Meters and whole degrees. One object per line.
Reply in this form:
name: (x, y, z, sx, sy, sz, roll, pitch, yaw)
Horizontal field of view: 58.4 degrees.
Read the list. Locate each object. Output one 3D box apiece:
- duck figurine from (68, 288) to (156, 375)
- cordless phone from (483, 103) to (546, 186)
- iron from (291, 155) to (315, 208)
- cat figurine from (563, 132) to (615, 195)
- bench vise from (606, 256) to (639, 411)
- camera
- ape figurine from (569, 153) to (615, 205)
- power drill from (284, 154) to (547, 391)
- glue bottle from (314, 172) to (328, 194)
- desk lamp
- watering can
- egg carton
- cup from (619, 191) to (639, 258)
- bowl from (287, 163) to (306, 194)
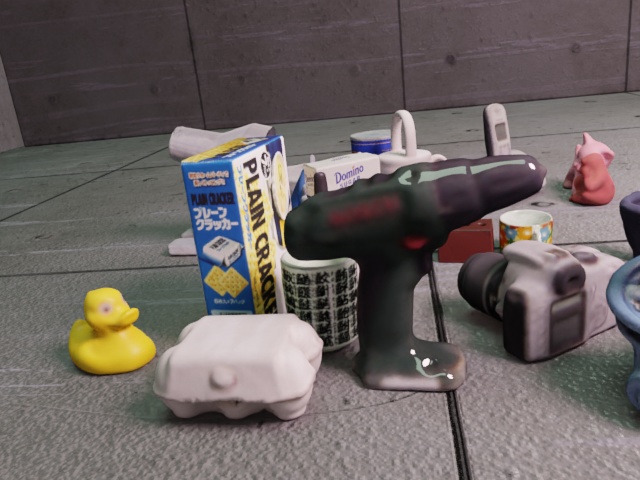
duck figurine: (-0.237, 0.094, 0.634, 0.104, 0.086, 0.078, 3, 20, 26)
cordless phone: (0.363, -0.172, 1.096, 0.148, 0.185, 0.093, -21, 23, -38)
iron: (-0.011, -0.046, 0.901, 0.118, 0.141, 0.258, -5, 18, 3)
cat figurine: (0.507, -0.147, 1.082, 0.067, 0.118, 0.128, -4, 18, 8)
bench vise: (0.310, 0.015, 0.479, 0.121, 0.220, 0.208, 4, 20, 29)
camera: (0.225, 0.044, 0.610, 0.143, 0.101, 0.136, -15, 20, -25)
ape figurine: (0.482, -0.109, 1.016, 0.076, 0.092, 0.078, 4, 21, 29)
power drill: (0.085, 0.030, 0.526, 0.229, 0.208, 0.076, -2, 18, 14)
glue bottle: (0.006, 0.002, 0.694, 0.078, 0.173, 0.037, -4, 18, 8)
desk lamp: (-0.165, -0.088, 0.966, 0.203, 0.214, 0.118, -2, 18, 12)
watering can: (0.146, -0.137, 1.045, 0.173, 0.194, 0.100, -16, 20, -28)
egg carton: (-0.074, 0.118, 0.533, 0.150, 0.069, 0.107, -3, 18, 10)
cup: (0.420, -0.010, 0.723, 0.091, 0.095, 0.118, -5, 18, 4)
bowl: (-0.029, -0.114, 1.227, 0.167, 0.075, 0.167, -5, 18, 2)
